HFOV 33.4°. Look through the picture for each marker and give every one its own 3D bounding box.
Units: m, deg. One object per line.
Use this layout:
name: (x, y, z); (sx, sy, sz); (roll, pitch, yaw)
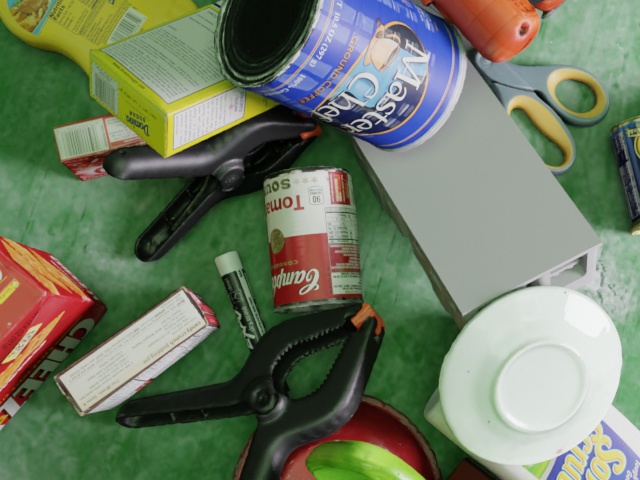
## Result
marker: (-0.051, 0.067, 0.815); (0.020, 0.020, 0.121); (-21, 83, -2)

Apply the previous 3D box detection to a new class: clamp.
clamp: (-0.080, -0.059, 0.790); (0.171, 0.120, 0.039); (-35, 64, -8)
clamp: (-0.044, 0.117, 0.769); (0.210, 0.036, 0.165); (-47, 56, -5)

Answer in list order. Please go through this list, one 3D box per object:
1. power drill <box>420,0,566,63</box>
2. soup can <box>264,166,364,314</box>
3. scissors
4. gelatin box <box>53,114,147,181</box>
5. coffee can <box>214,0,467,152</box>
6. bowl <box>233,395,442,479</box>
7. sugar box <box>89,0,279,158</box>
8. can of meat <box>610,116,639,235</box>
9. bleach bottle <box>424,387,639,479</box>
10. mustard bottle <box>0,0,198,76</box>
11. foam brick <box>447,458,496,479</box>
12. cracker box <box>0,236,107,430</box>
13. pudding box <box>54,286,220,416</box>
power drill: (0.110, -0.217, 0.776); (0.184, 0.187, 0.057); (52, 127, 6)
soup can: (-0.005, 0.001, 0.799); (0.068, 0.068, 0.102); (-5, 83, 0)
scissors: (0.151, -0.146, 0.844); (0.096, 0.016, 0.202); (-31, 84, -5)
gelatin box: (-0.149, -0.073, 0.809); (0.089, 0.073, 0.030); (-13, 83, -2)
coffee can: (0.015, -0.128, 0.717); (0.140, 0.103, 0.103); (19, 80, -41)
bowl: (0.013, 0.191, 0.780); (0.162, 0.055, 0.162); (0, 82, 0)
sugar box: (-0.070, -0.129, 0.779); (0.175, 0.048, 0.093); (-28, 54, -35)
can of meat: (0.279, -0.056, 0.810); (0.102, 0.057, 0.084); (-10, 79, -2)
bleach bottle: (0.203, 0.165, 0.778); (0.251, 0.068, 0.102); (36, 84, 3)
mustard bottle: (-0.195, -0.188, 0.833); (0.191, 0.058, 0.096); (32, 89, 4)
foam brick: (0.125, 0.203, 0.763); (0.078, 0.051, 0.053); (42, 83, -26)
cracker box: (-0.236, 0.081, 0.718); (0.072, 0.214, 0.164); (43, 85, 4)
pudding box: (-0.130, 0.081, 0.779); (0.113, 0.090, 0.039); (-37, 84, -4)
